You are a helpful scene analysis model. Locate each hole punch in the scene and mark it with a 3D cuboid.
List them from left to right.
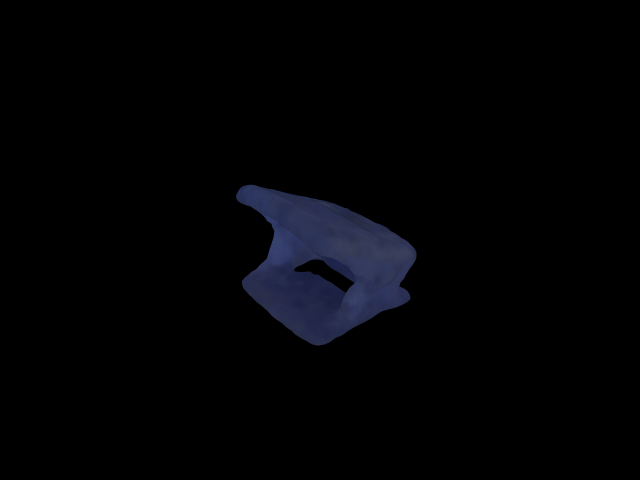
[{"bbox_3d":[0.004,0.001,0.400,0.101,0.091,0.108,-22,36,-33],"label":"hole punch"}]
